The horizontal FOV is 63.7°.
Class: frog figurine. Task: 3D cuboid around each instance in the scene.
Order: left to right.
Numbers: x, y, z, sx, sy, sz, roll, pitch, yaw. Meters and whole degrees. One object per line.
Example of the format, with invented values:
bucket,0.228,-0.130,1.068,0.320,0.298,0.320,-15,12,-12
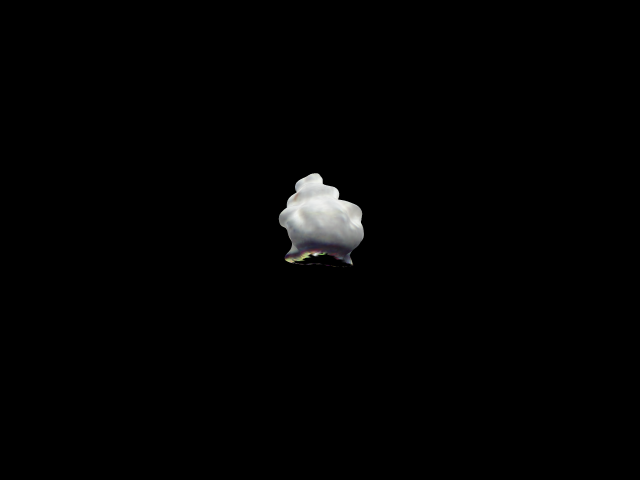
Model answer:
frog figurine,0.003,-0.043,0.850,0.137,0.162,0.121,-2,-17,7
